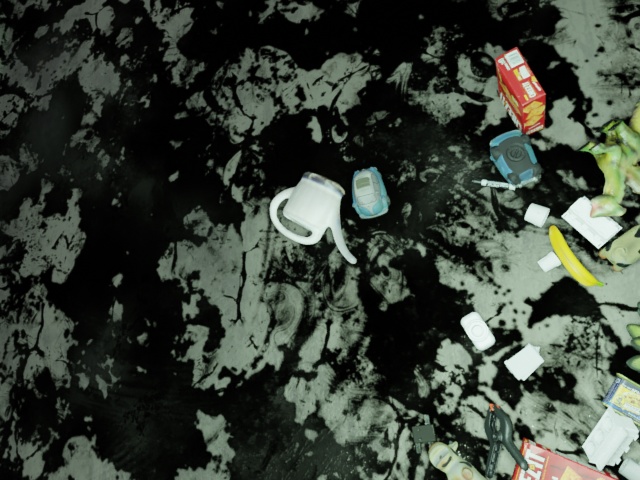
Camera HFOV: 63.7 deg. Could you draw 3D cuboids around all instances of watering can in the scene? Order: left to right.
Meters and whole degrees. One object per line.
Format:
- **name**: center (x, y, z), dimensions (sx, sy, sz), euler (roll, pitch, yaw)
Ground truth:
- **watering can**: center (0.005, -0.080, 1.585), dimensions (0.350, 0.225, 0.103), euler (26, -6, 24)

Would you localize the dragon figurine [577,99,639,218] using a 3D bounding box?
- **dragon figurine**: center (0.828, -0.208, 1.342), dimensions (0.413, 0.244, 0.121), euler (-39, -7, -12)
